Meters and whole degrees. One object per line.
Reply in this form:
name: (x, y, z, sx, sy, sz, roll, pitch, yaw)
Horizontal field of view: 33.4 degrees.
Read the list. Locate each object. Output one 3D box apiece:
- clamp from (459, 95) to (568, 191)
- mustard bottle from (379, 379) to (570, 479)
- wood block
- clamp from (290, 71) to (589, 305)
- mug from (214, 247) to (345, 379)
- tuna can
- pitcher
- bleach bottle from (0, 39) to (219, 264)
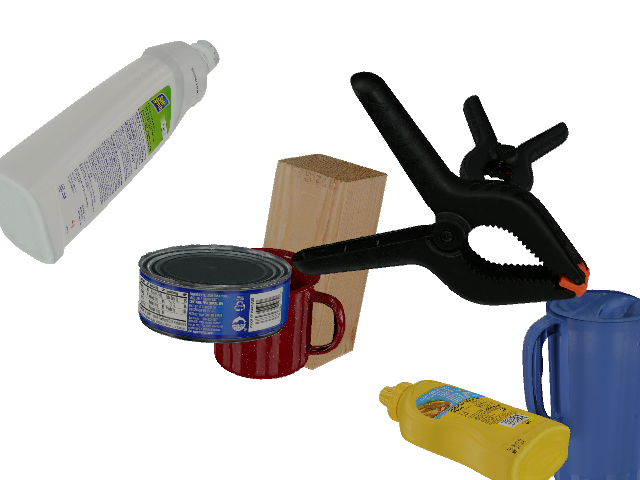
clamp: (0.190, -0.094, 1.166, 0.120, 0.039, 0.171, 22, 49, 18)
mustard bottle: (0.134, 0.177, 1.024, 0.192, 0.058, 0.096, 16, 22, 41)
wood block: (-0.005, 0.019, 1.150, 0.090, 0.206, 0.090, 19, 19, 27)
clamp: (0.089, -0.020, 0.743, 0.210, 0.165, 0.036, 18, 31, 11)
mug: (-0.036, 0.063, 0.881, 0.117, 0.081, 0.093, 8, 24, 12)
tuna can: (-0.060, 0.029, 0.601, 0.086, 0.034, 0.086, 4, 14, -1)
pitcher: (0.334, 0.190, 1.311, 0.149, 0.243, 0.144, 4, 14, 22)
bleach bottle: (-0.179, -0.095, 0.949, 0.068, 0.102, 0.250, 29, 55, 21)
